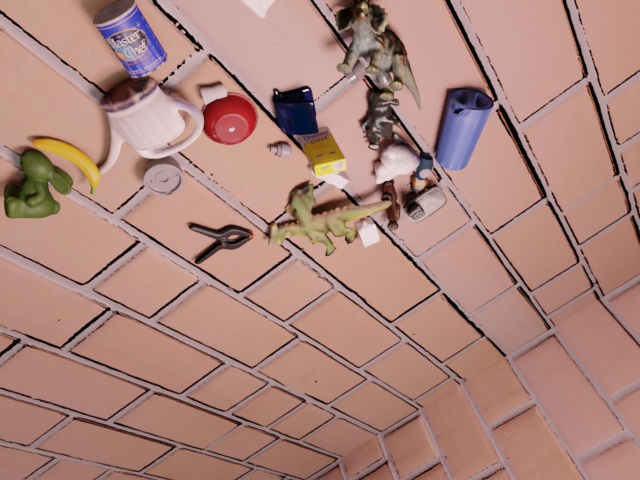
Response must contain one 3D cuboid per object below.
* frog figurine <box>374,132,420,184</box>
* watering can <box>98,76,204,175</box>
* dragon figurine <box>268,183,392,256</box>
[{"bbox_3d":[0.231,-0.236,1.622,0.158,0.124,0.136,-53,148,11],"label":"frog figurine"},{"bbox_3d":[-0.474,-0.287,1.311,0.346,0.106,0.219,-19,135,10],"label":"watering can"},{"bbox_3d":[0.005,-0.084,1.676,0.407,0.125,0.239,-34,125,16],"label":"dragon figurine"}]
